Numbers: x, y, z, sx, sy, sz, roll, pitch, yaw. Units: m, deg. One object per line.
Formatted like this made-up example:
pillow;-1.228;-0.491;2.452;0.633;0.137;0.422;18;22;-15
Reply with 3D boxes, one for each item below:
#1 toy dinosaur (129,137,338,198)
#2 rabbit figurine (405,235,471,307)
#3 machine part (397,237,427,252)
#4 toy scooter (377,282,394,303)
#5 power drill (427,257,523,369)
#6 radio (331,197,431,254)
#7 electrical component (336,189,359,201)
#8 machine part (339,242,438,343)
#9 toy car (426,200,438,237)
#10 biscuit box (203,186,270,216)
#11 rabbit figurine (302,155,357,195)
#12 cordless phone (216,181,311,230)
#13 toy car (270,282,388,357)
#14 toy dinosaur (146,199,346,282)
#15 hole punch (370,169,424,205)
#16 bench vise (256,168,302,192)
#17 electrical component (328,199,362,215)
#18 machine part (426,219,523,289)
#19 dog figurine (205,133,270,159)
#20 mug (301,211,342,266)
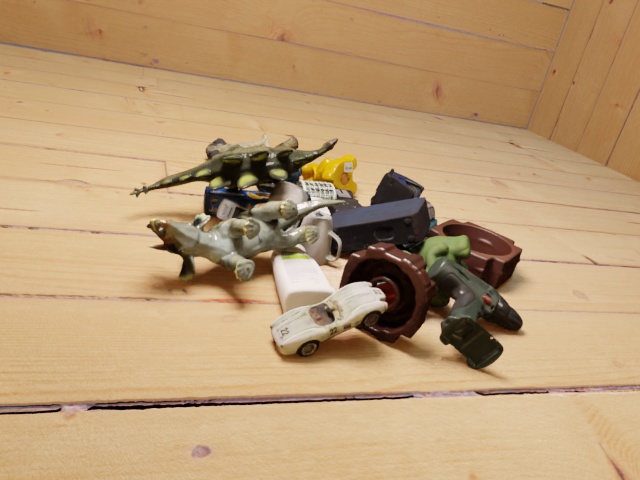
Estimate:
toy dinosaur;-0.182;-0.163;1.215;0.472;0.105;0.199;-16;11;-2
rabbit figurine;0.240;0.066;1.143;0.159;0.121;0.170;14;39;11
machine part;0.195;-0.013;1.359;0.084;0.039;0.139;-36;47;-26
toy scooter;0.123;0.087;1.081;0.135;0.075;0.184;-19;34;-30
power drill;0.298;0.141;1.004;0.232;0.086;0.207;40;36;-5
radio;0.132;-0.033;1.239;0.230;0.073;0.131;-10;18;20
electrical component;0.056;-0.118;1.530;0.075;0.047;0.119;7;26;-16
machine part;0.118;0.092;0.957;0.180;0.179;0.056;25;23;25
toy car;0.261;-0.060;1.438;0.109;0.102;0.161;31;32;32
biscuit box;-0.183;-0.087;1.324;0.203;0.059;0.063;4;26;-18
rabbit figurine;0.008;-0.188;1.616;0.162;0.121;0.173;-21;26;-37
cordless phone;-0.127;-0.074;1.198;0.184;0.146;0.089;22;4;-11
toy car;0.017;0.128;0.892;0.202;0.056;0.074;-23;41;-13
toy dinosaur;-0.139;-0.015;1.050;0.192;0.131;0.405;7;18;41
hole punch;0.224;-0.127;1.541;0.116;0.142;0.092;41;35;23
bench vise;-0.155;-0.168;1.439;0.224;0.128;0.240;-12;-5;2
electrical component;0.081;-0.063;1.408;0.134;0.058;0.115;-3;30;-30
machine part;0.370;0.033;1.310;0.202;0.087;0.201;29;29;28
dog figurine;-0.244;-0.242;1.614;0.191;0.121;0.172;-8;25;-11
mug;-0.002;-0.004;1.175;0.110;0.107;0.081;24;28;28
